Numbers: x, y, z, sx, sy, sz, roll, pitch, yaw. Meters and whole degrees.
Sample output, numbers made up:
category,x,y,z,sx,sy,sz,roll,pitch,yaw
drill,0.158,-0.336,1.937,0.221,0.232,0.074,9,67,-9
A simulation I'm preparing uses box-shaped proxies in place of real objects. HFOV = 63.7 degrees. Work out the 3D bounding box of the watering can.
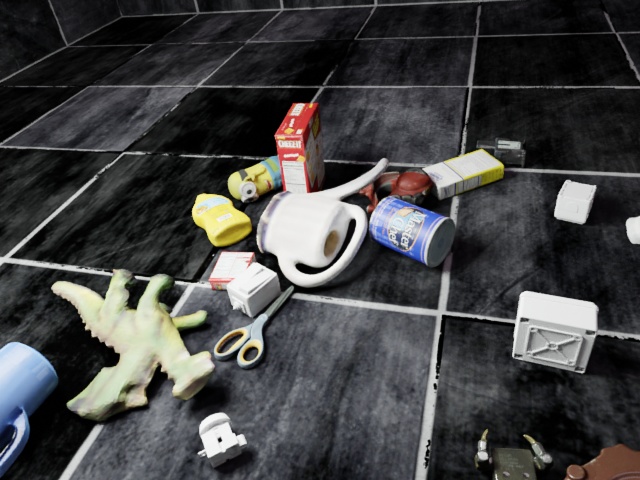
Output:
category,x,y,z,sx,sy,sz,roll,pitch,yaw
watering can,0.003,-0.055,1.094,0.225,0.101,0.355,13,57,24

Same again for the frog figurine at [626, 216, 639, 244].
category,x,y,z,sx,sy,sz,roll,pitch,yaw
frog figurine,0.679,-0.017,0.971,0.157,0.121,0.141,-33,38,29

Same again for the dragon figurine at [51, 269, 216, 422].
category,x,y,z,sx,sy,sz,roll,pitch,yaw
dragon figurine,-0.349,0.183,0.886,0.410,0.119,0.249,1,46,18
